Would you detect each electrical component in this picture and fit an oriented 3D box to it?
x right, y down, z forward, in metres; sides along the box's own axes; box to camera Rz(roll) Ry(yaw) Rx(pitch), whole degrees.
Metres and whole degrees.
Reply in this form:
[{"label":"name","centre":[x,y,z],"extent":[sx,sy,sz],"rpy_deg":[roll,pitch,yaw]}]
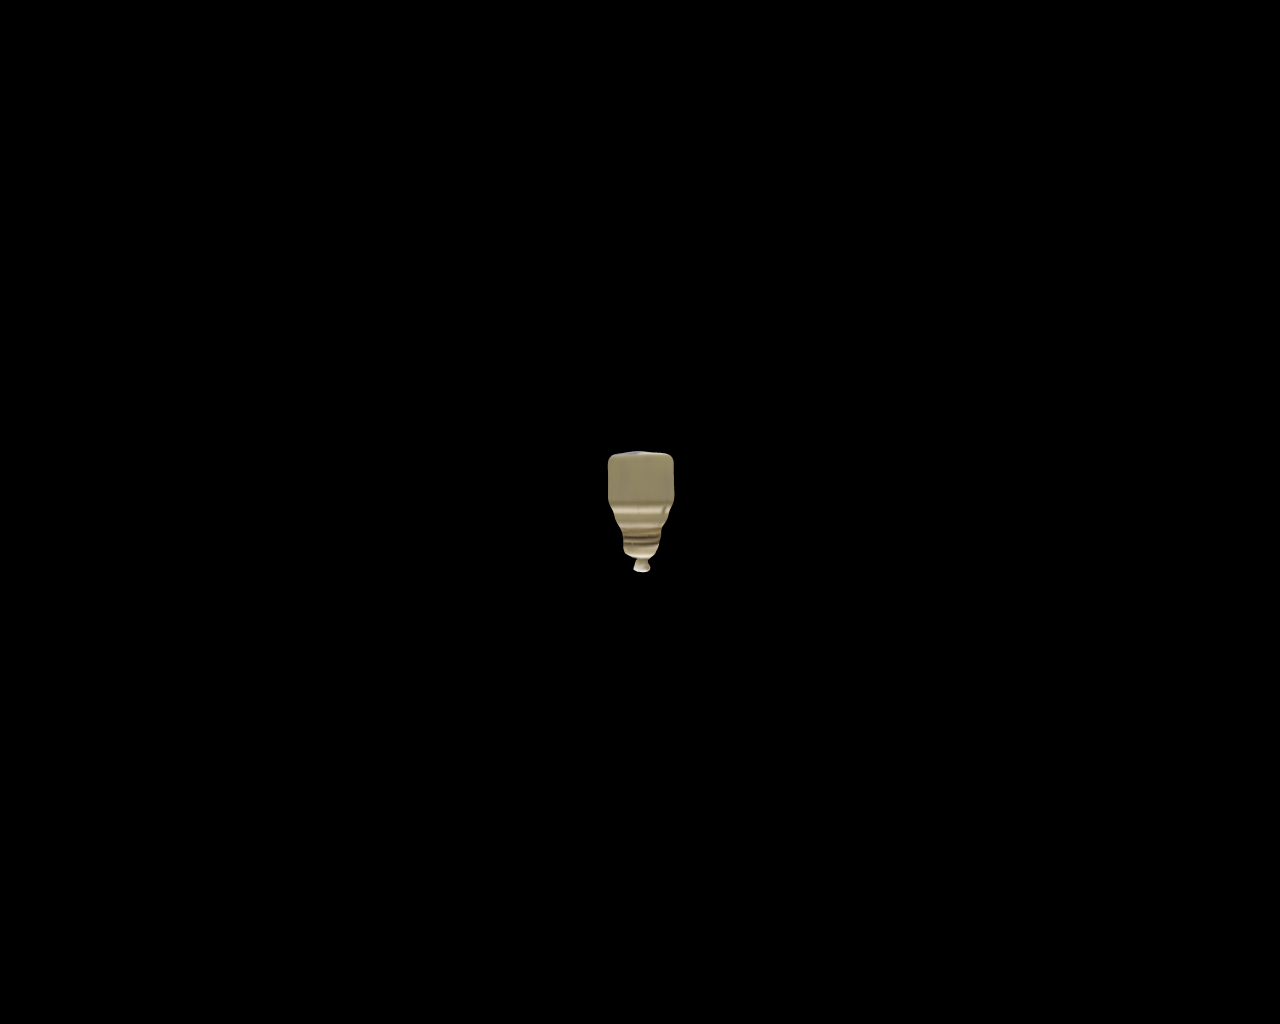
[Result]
[{"label":"electrical component","centre":[0.001,-0.003,0.650],"extent":[0.040,0.078,0.040],"rpy_deg":[0,0,0]}]
